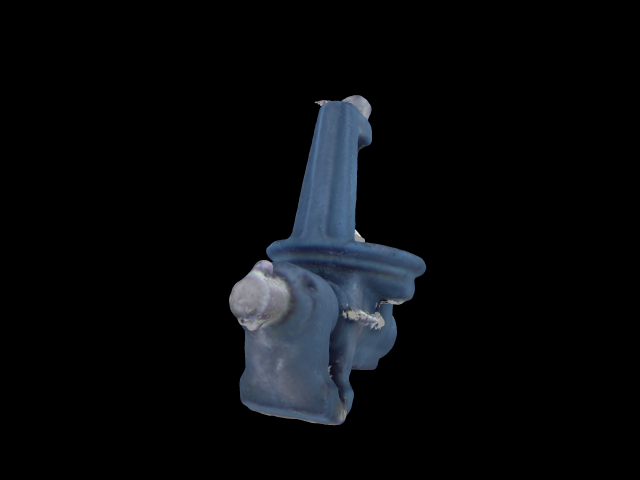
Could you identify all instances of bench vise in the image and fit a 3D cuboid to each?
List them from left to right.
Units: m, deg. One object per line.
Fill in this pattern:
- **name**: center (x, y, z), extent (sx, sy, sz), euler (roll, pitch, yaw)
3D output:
- **bench vise**: center (0.016, 0.002, 0.399), extent (0.121, 0.220, 0.207), euler (0, 5, 6)
